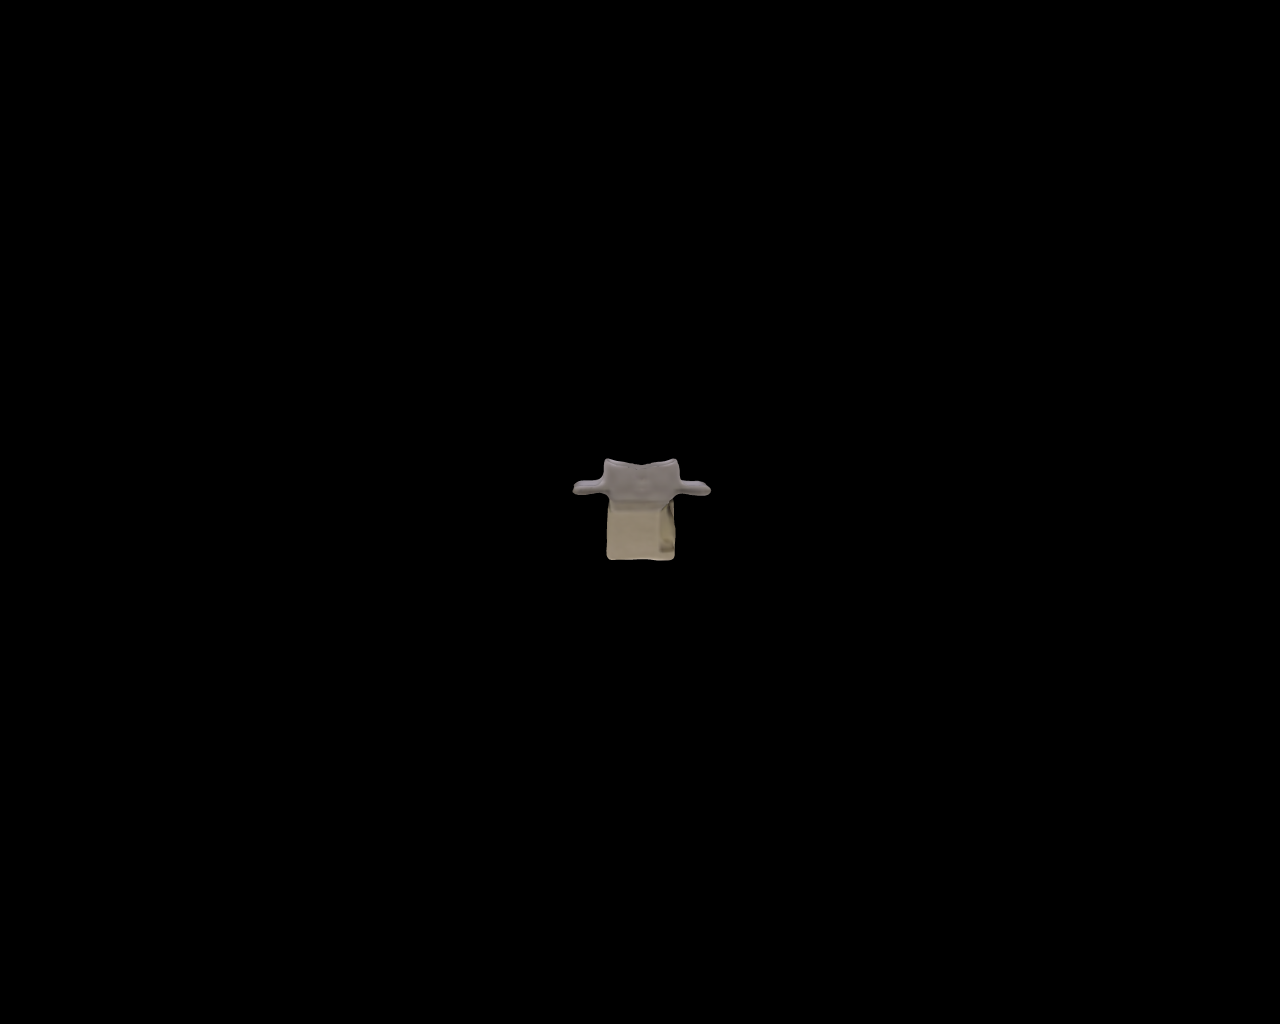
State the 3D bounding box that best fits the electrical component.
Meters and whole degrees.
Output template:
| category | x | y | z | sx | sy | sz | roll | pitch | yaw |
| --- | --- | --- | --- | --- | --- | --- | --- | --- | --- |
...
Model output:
| category | x | y | z | sx | sy | sz | roll | pitch | yaw |
| --- | --- | --- | --- | --- | --- | --- | --- | --- | --- |
| electrical component | 0.001 | -0.003 | 0.650 | 0.081 | 0.063 | 0.042 | 0 | 8 | 0 |
